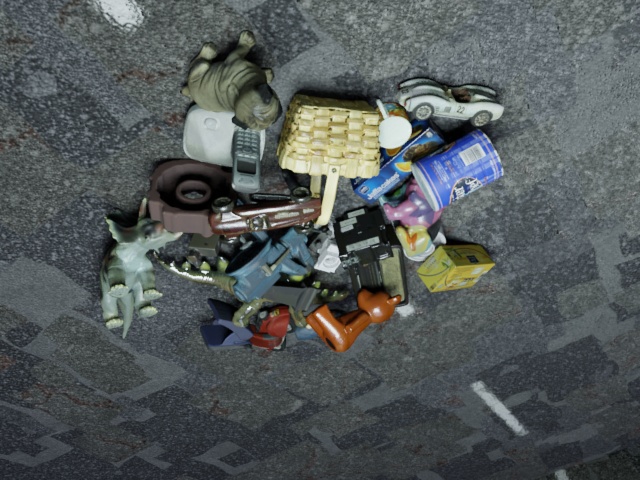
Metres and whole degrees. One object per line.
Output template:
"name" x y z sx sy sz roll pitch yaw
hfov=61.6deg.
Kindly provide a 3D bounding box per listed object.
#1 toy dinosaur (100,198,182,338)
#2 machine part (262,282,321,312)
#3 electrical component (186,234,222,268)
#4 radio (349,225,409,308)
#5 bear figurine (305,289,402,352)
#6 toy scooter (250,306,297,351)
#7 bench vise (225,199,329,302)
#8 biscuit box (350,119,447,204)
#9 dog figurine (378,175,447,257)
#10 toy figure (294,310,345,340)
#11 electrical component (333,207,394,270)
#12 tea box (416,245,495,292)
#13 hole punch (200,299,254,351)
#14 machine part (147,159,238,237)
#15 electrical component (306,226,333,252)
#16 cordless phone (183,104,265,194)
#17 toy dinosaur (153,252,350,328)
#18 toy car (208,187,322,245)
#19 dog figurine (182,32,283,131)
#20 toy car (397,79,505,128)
"toy dinosaur" -0.417 0.066 1.157 0.131 0.192 0.405 2 151 -32
"machine part" -0.073 0.122 1.204 0.139 0.039 0.084 16 125 -25
"electrical component" -0.249 0.010 1.158 0.078 0.102 0.045 1 138 3
"radio" 0.136 0.077 1.294 0.131 0.073 0.229 -12 134 4
"bear figurine" 0.083 0.165 1.252 0.196 0.132 0.120 -40 175 -17
"toy scooter" -0.140 0.232 1.402 0.135 0.075 0.183 10 136 -16
"bench vise" -0.126 0.000 1.111 0.223 0.129 0.240 -42 108 -9
"biscuit box" 0.152 -0.159 1.079 0.059 0.063 0.202 33 121 -32
"dog figurine" 0.243 -0.085 1.124 0.219 0.108 0.191 -27 107 11
"toy figure" 0.007 0.222 1.425 0.154 0.064 0.057 -18 96 2
"electrical component" 0.091 -0.009 1.163 0.115 0.134 0.058 -14 135 8
"tea box" 0.324 0.065 1.277 0.169 0.068 0.098 2 137 -42
"hole punch" -0.227 0.208 1.332 0.116 0.142 0.092 4 108 -29
"machine part" -0.240 -0.083 1.020 0.179 0.179 0.056 3 136 -12
"electrical component" -0.002 -0.004 1.203 0.021 0.094 0.063 41 82 -13
"cordless phone" -0.171 -0.151 0.953 0.146 0.184 0.088 8 136 -16
"toy dinosaur" -0.149 0.101 1.260 0.471 0.105 0.198 4 124 -15
"toy car" -0.096 -0.040 0.951 0.202 0.053 0.089 -6 129 -5
"dog figurine" -0.151 -0.232 0.874 0.172 0.191 0.121 -28 131 20
"toy car" 0.240 -0.256 0.992 0.202 0.073 0.056 4 136 -13
